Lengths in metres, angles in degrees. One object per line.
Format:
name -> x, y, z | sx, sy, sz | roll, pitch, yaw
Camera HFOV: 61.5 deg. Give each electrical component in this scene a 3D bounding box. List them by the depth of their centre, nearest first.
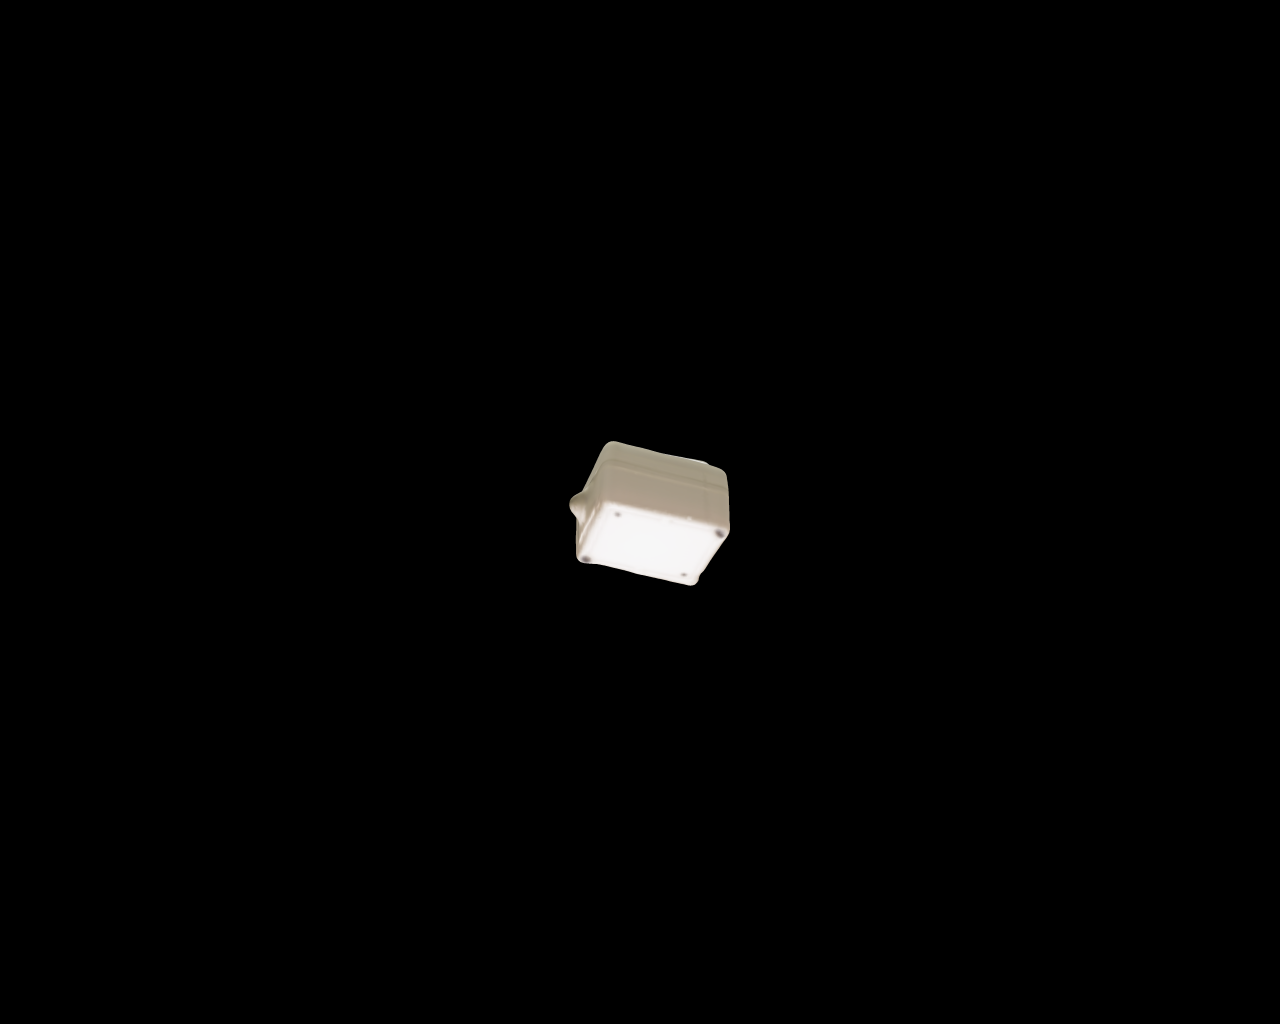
electrical component -> 0.001, -0.003, 0.650 | 0.096, 0.061, 0.061 | 14, -43, -15
